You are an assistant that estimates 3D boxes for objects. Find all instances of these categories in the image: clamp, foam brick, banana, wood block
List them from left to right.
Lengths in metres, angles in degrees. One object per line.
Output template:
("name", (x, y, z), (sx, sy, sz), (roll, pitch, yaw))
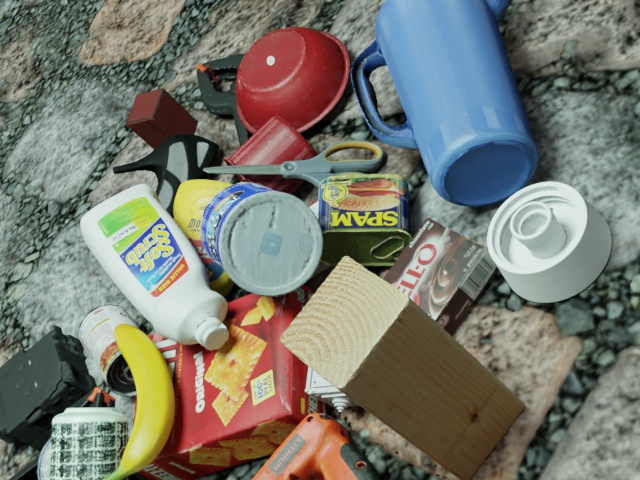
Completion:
("clamp", (-0.303, 0.249, 1.239), (0.120, 0.039, 0.171), (7, 59, 37))
("banana", (-0.182, 0.159, 1.089), (0.069, 0.037, 0.198), (-2, 45, -3))
("foam brick", (-0.213, -0.158, 1.443), (0.053, 0.078, 0.051), (-8, 54, 33))
("clamp", (-0.088, -0.201, 1.401), (0.164, 0.036, 0.210), (-48, 46, -2))
("wood block", (0.074, 0.113, 0.901), (0.091, 0.205, 0.090), (-52, 42, -4))

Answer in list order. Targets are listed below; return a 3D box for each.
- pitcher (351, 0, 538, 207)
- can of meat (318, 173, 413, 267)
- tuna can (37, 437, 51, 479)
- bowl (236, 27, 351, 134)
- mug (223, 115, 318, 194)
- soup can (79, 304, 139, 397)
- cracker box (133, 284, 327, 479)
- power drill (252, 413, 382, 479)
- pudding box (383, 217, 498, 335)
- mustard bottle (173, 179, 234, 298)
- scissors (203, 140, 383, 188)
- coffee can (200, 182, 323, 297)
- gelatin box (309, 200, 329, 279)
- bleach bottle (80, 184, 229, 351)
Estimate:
("pitcher", (0.134, -0.151, 1.114), (0.149, 0.144, 0.243), (120, 149, -43))
("can of meat", (0.046, -0.022, 1.119), (0.102, 0.057, 0.084), (-1, 50, 4))
("tuna can", (-0.265, 0.249, 1.170), (0.034, 0.086, 0.086), (-2, 59, 41))
("bowl", (-0.046, -0.207, 1.316), (0.162, 0.055, 0.162), (-15, 57, 23))
("mug", (-0.055, -0.092, 1.263), (0.081, 0.093, 0.117), (-45, 12, -4))
("soup can", (-0.236, 0.128, 1.252), (0.068, 0.068, 0.102), (-48, 41, 0))
("cracker box", (-0.096, 0.149, 1.116), (0.214, 0.072, 0.164), (-22, 47, 27))
("power drill", (0.016, 0.257, 0.955), (0.184, 0.057, 0.188), (-48, 44, -5))
("pudding box", (0.110, 0.044, 1.049), (0.113, 0.039, 0.090), (-53, 42, -5))
("mustard bottle", (-0.143, 0.024, 1.252), (0.096, 0.058, 0.191), (9, 64, 11))
("scissors", (-0.021, -0.064, 1.184), (0.201, 0.016, 0.096), (-14, 58, -10))
("coffee can", (-0.063, -0.004, 1.095), (0.103, 0.102, 0.140), (-51, 15, -4))
("gelatin box", (-0.008, 0.002, 1.186), (0.089, 0.030, 0.073), (-35, 45, 12))
("bleach bottle", (-0.166, 0.035, 1.158), (0.102, 0.068, 0.251), (-30, 44, -19))
